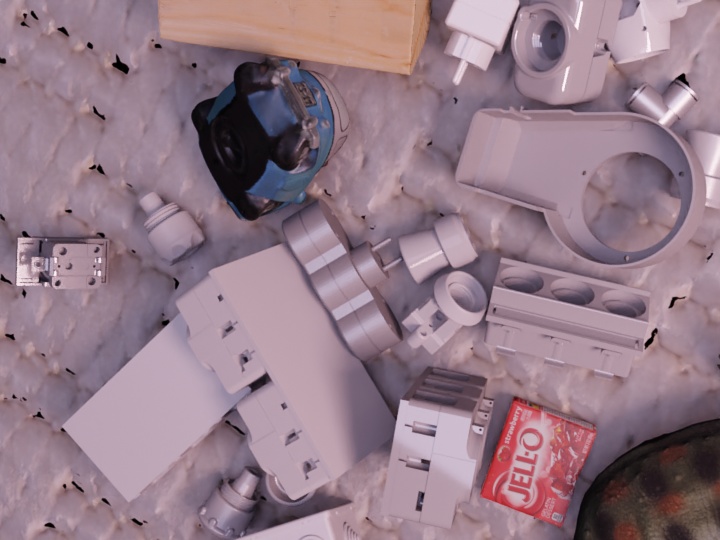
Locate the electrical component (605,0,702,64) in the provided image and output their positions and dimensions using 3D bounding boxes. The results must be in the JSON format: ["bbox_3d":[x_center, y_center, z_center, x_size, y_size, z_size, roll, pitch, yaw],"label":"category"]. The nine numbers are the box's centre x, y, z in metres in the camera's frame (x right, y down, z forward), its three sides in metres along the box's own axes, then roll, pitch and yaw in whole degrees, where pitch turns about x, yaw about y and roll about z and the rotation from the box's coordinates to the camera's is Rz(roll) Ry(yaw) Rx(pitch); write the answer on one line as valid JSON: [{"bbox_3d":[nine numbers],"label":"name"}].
[{"bbox_3d":[0.228,-0.209,0.839,0.079,0.043,0.077,-11,93,44],"label":"electrical component"}]

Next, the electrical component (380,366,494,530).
[{"bbox_3d":[0.066,0.137,0.851,0.062,0.150,0.089,11,96,10],"label":"electrical component"}]

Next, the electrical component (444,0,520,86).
[{"bbox_3d":[0.092,-0.185,0.863,0.047,0.066,0.076,25,98,7],"label":"electrical component"}]

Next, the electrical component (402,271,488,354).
[{"bbox_3d":[0.072,0.032,0.884,0.048,0.066,0.055,47,133,3],"label":"electrical component"}]

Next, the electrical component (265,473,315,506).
[{"bbox_3d":[-0.053,0.174,0.923,0.045,0.055,0.045,1,95,10],"label":"electrical component"}]

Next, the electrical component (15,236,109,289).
[{"bbox_3d":[-0.254,-0.006,0.933,0.081,0.064,0.042,-1,98,-32],"label":"electrical component"}]

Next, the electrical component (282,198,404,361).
[{"bbox_3d":[0.000,0.000,0.901,0.074,0.052,0.138,-31,89,10],"label":"electrical component"}]

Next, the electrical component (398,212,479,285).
[{"bbox_3d":[0.065,-0.019,0.892,0.055,0.045,0.045,-24,90,11],"label":"electrical component"}]

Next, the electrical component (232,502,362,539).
[{"bbox_3d":[-0.048,0.234,0.906,0.100,0.100,0.048,-20,78,11],"label":"electrical component"}]

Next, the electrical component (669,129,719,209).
[{"bbox_3d":[0.273,-0.080,0.851,0.045,0.045,0.055,16,97,8],"label":"electrical component"}]

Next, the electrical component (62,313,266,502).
[{"bbox_3d":[-0.167,0.114,0.935,0.150,0.062,0.089,-43,87,10],"label":"electrical component"}]

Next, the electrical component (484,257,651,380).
[{"bbox_3d":[0.165,0.040,0.866,0.121,0.078,0.063,13,126,8],"label":"electrical component"}]

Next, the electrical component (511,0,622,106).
[{"bbox_3d":[0.158,-0.179,0.838,0.054,0.059,0.095,28,119,41],"label":"electrical component"}]

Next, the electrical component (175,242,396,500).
[{"bbox_3d":[-0.060,0.081,0.881,0.060,0.105,0.186,-34,85,33],"label":"electrical component"}]

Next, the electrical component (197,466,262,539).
[{"bbox_3d":[-0.109,0.201,0.940,0.048,0.048,0.062,33,96,6],"label":"electrical component"}]

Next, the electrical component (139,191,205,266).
[{"bbox_3d":[-0.167,-0.038,0.932,0.043,0.043,0.062,-37,87,11],"label":"electrical component"}]
